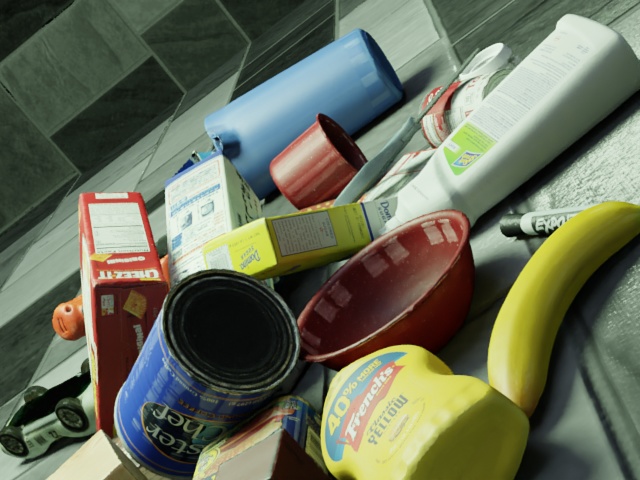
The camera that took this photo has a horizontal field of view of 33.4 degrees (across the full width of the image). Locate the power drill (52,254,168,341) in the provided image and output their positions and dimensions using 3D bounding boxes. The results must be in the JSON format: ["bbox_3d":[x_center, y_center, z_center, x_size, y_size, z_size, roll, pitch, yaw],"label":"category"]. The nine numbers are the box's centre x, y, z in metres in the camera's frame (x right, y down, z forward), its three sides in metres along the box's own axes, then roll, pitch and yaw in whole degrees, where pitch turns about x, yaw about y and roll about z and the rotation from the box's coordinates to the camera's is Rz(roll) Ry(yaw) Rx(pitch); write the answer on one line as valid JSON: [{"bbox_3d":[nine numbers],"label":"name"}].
[{"bbox_3d":[-0.196,0.057,1.253,0.188,0.057,0.184,-23,2,34],"label":"power drill"}]

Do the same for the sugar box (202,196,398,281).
[{"bbox_3d":[-0.006,0.001,0.923,0.175,0.048,0.094,-8,-9,-43],"label":"sugar box"}]

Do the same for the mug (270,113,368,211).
[{"bbox_3d":[0.004,-0.079,1.192,0.082,0.093,0.117,-39,-15,17],"label":"mug"}]

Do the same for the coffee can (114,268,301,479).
[{"bbox_3d":[-0.086,0.102,0.790,0.102,0.103,0.140,-56,-1,-43],"label":"coffee can"}]

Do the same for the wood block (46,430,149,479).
[{"bbox_3d":[-0.199,0.248,0.762,0.206,0.090,0.091,-42,17,-11],"label":"wood block"}]

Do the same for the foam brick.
[{"bbox_3d":[-0.021,0.162,0.628,0.051,0.078,0.053,-34,16,19],"label":"foam brick"}]

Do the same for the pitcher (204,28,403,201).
[{"bbox_3d":[-0.015,-0.165,1.390,0.243,0.145,0.149,-31,31,15],"label":"pitcher"}]

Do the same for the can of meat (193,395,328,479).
[{"bbox_3d":[-0.041,0.160,0.711,0.102,0.057,0.084,-35,15,15],"label":"can of meat"}]

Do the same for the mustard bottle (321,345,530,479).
[{"bbox_3d":[0.047,0.112,0.643,0.096,0.058,0.192,-55,18,-4],"label":"mustard bottle"}]

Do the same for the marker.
[{"bbox_3d":[0.171,-0.014,0.769,0.020,0.020,0.121,-47,18,-22],"label":"marker"}]

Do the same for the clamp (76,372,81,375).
[{"bbox_3d":[-0.202,0.119,1.182,0.172,0.039,0.120,-24,22,51],"label":"clamp"}]

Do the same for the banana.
[{"bbox_3d":[0.149,0.034,0.664,0.197,0.037,0.070,-48,19,-26],"label":"banana"}]

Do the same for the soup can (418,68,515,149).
[{"bbox_3d":[0.148,-0.119,1.002,0.068,0.068,0.102,-47,19,-23],"label":"soup can"}]

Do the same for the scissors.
[{"bbox_3d":[0.073,-0.092,0.980,0.202,0.016,0.096,-50,-3,27],"label":"scissors"}]

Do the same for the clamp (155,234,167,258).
[{"bbox_3d":[-0.144,-0.016,1.313,0.164,0.036,0.210,-29,2,-10],"label":"clamp"}]

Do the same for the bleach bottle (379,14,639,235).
[{"bbox_3d":[0.151,-0.082,0.905,0.251,0.068,0.103,-41,27,2],"label":"bleach bottle"}]

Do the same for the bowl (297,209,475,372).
[{"bbox_3d":[0.057,0.050,0.784,0.162,0.055,0.162,-36,17,13],"label":"bowl"}]

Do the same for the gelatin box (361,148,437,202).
[{"bbox_3d":[0.090,-0.052,1.019,0.073,0.030,0.089,-48,19,-21],"label":"gelatin box"}]

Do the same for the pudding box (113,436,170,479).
[{"bbox_3d":[-0.149,0.186,0.900,0.113,0.039,0.090,-39,17,1],"label":"pudding box"}]

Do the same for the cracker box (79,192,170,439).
[{"bbox_3d":[-0.186,0.067,1.013,0.072,0.164,0.214,-4,25,-14],"label":"cracker box"}]
